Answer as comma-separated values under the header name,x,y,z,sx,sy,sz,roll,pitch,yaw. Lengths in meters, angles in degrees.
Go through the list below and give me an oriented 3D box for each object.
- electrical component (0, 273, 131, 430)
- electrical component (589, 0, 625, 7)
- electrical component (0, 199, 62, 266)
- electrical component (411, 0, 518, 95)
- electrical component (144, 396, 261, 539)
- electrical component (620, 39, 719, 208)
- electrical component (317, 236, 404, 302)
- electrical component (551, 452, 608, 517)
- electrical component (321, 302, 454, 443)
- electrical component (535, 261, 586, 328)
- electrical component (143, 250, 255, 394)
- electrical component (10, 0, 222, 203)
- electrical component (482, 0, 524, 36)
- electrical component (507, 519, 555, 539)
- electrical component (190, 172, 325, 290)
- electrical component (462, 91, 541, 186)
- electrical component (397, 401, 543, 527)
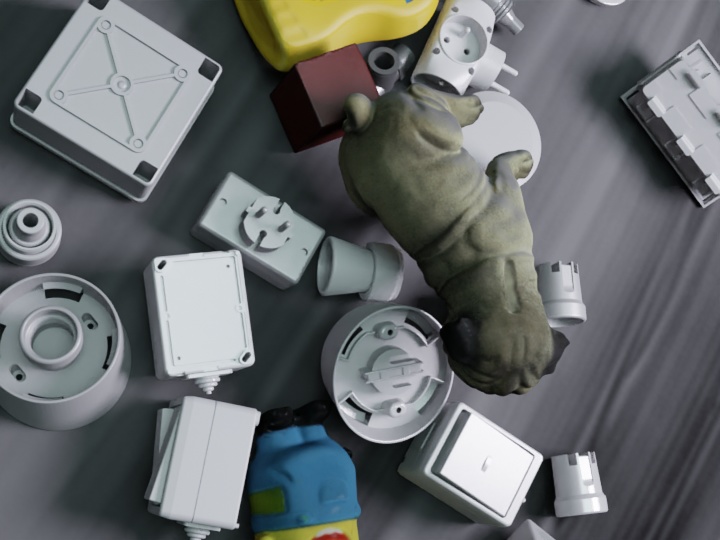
name,x,y,z,sx,sy,sz,roll,pitch,yaw
electrical component,-0.206,0.054,0.727,0.099,0.064,0.099,4,69,-9
electrical component,0.219,-0.255,0.916,0.066,0.055,0.048,24,74,-14
electrical component,-0.223,-0.027,0.723,0.043,0.062,0.043,3,80,-18
electrical component,0.090,-0.168,0.864,0.079,0.044,0.077,27,73,-12
electrical component,-0.112,0.137,0.733,0.061,0.062,0.096,14,76,-16
electrical component,0.289,-0.120,0.906,0.079,0.063,0.121,-37,95,20
electrical component,0.000,0.000,0.804,0.055,0.045,0.045,7,79,-18
electrical component,0.169,0.167,0.836,0.040,0.040,0.046,-2,75,-19
electrical component,0.020,0.072,0.781,0.099,0.064,0.099,-2,99,-16
electrical component,0.159,0.020,0.858,0.040,0.040,0.046,4,74,-18
electrical component,-0.113,0.039,0.750,0.062,0.061,0.096,-6,83,-19
electrical component,-0.171,-0.122,0.761,0.109,0.056,0.108,32,72,-11
electrical component,0.110,-0.218,0.884,0.061,0.035,0.035,42,70,-11
electrical component,0.121,0.238,0.797,0.047,0.065,0.076,40,100,-9
electrical component,-0.069,-0.030,0.769,0.083,0.076,0.047,32,72,-11
electrical component,0.098,-0.096,0.850,0.080,0.051,0.080,3,80,-18
electrical component,0.089,0.148,0.800,0.096,0.061,0.061,34,72,-11
